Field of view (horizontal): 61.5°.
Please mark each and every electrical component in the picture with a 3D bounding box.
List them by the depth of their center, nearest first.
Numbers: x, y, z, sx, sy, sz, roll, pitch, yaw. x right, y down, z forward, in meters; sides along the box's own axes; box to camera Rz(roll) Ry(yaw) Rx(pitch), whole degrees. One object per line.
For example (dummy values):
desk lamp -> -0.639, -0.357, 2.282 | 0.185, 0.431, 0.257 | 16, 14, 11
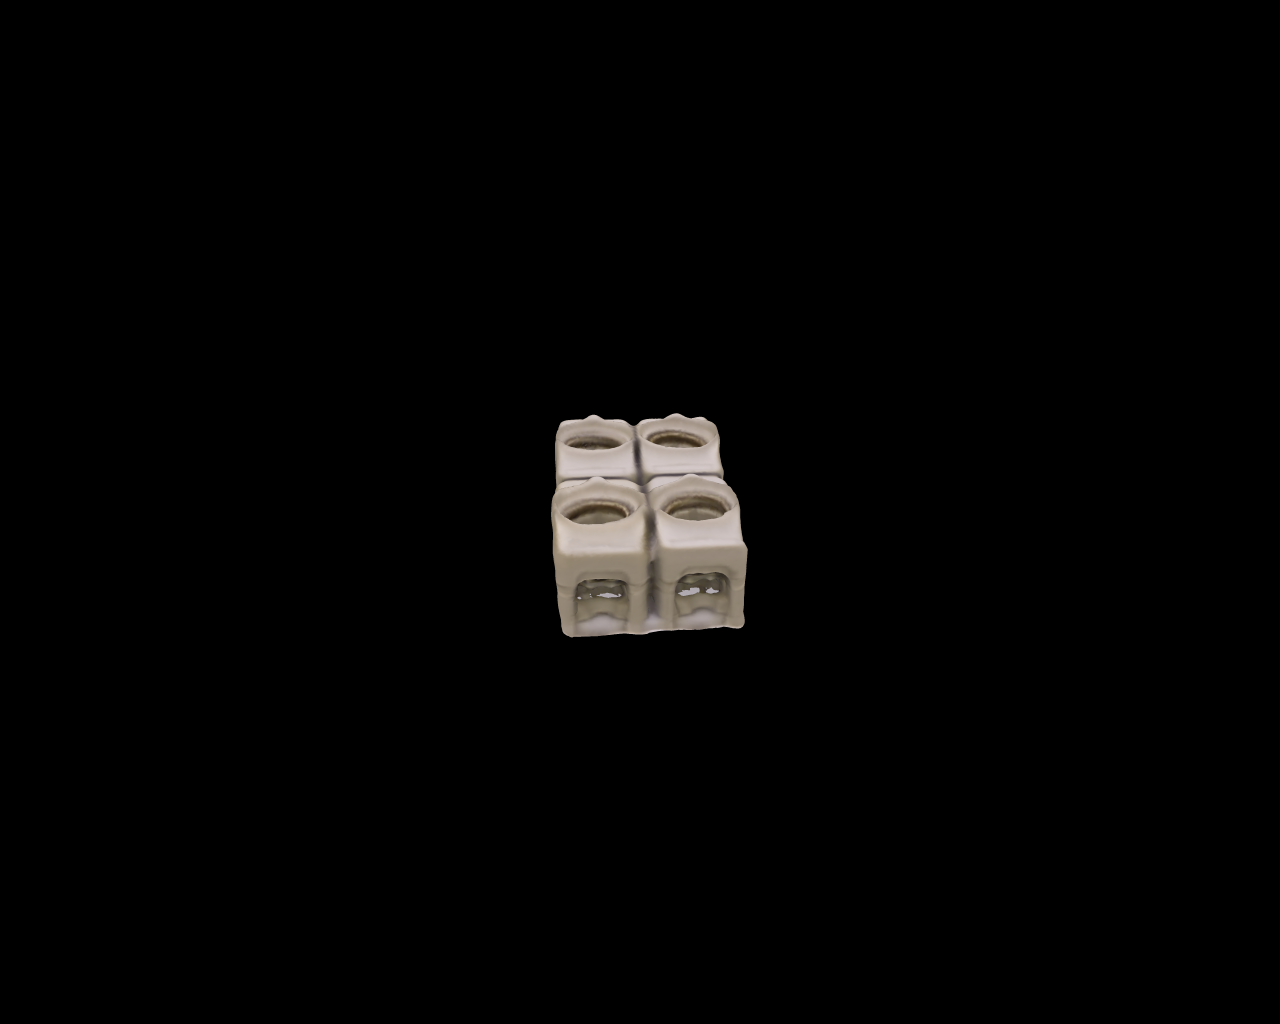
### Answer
electrical component -> 0.001, -0.003, 0.650 | 0.105, 0.060, 0.186 | -2, 27, -3
